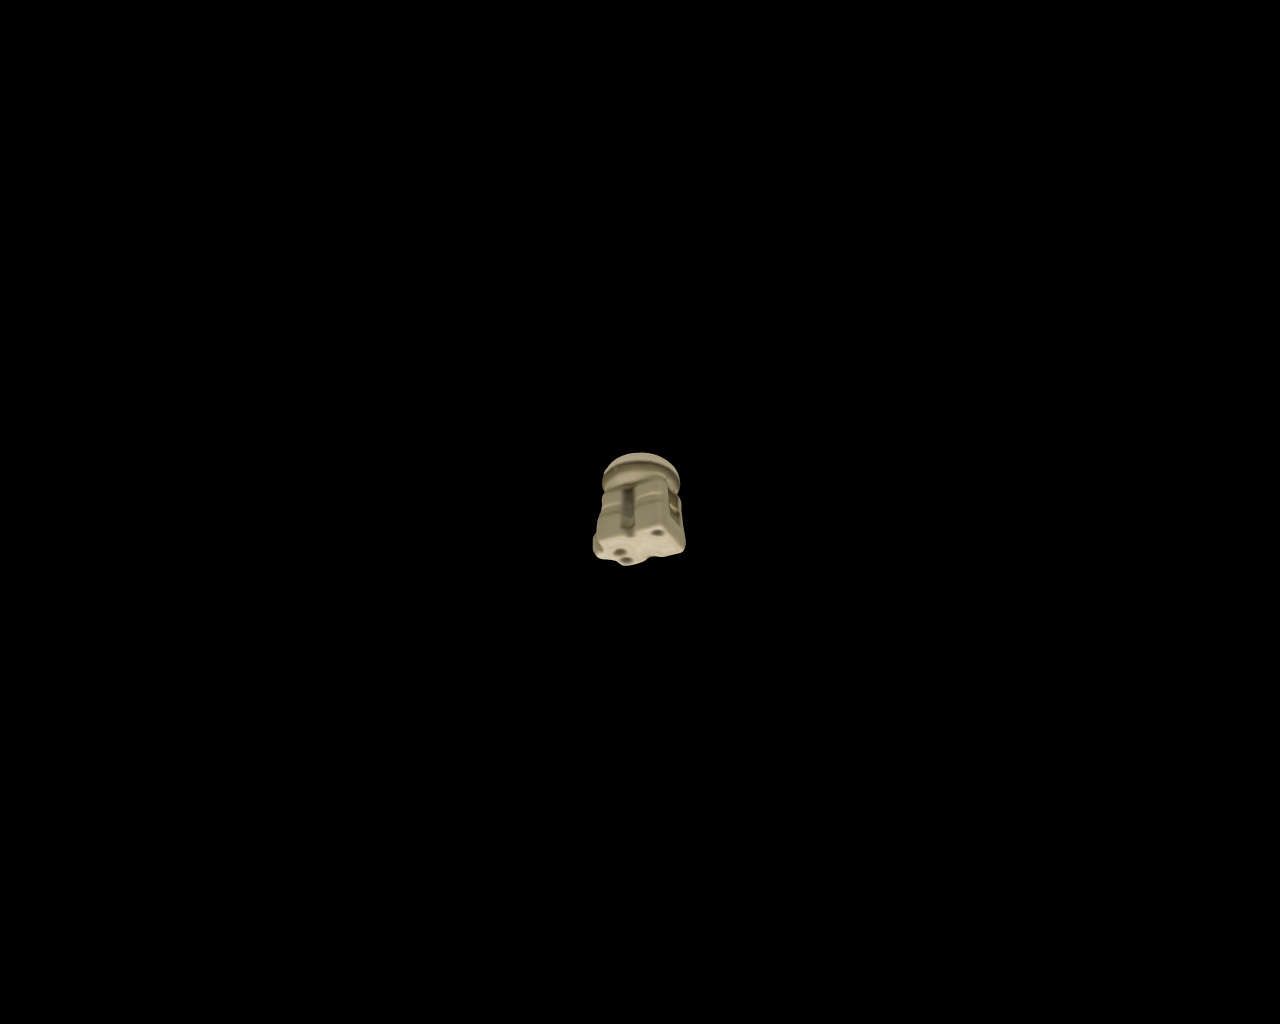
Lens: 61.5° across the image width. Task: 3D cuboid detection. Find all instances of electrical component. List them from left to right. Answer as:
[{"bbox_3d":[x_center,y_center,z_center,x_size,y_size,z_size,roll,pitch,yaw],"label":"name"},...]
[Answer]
[{"bbox_3d":[0.001,-0.003,0.650,0.066,0.055,0.048,-14,-36,20],"label":"electrical component"}]
